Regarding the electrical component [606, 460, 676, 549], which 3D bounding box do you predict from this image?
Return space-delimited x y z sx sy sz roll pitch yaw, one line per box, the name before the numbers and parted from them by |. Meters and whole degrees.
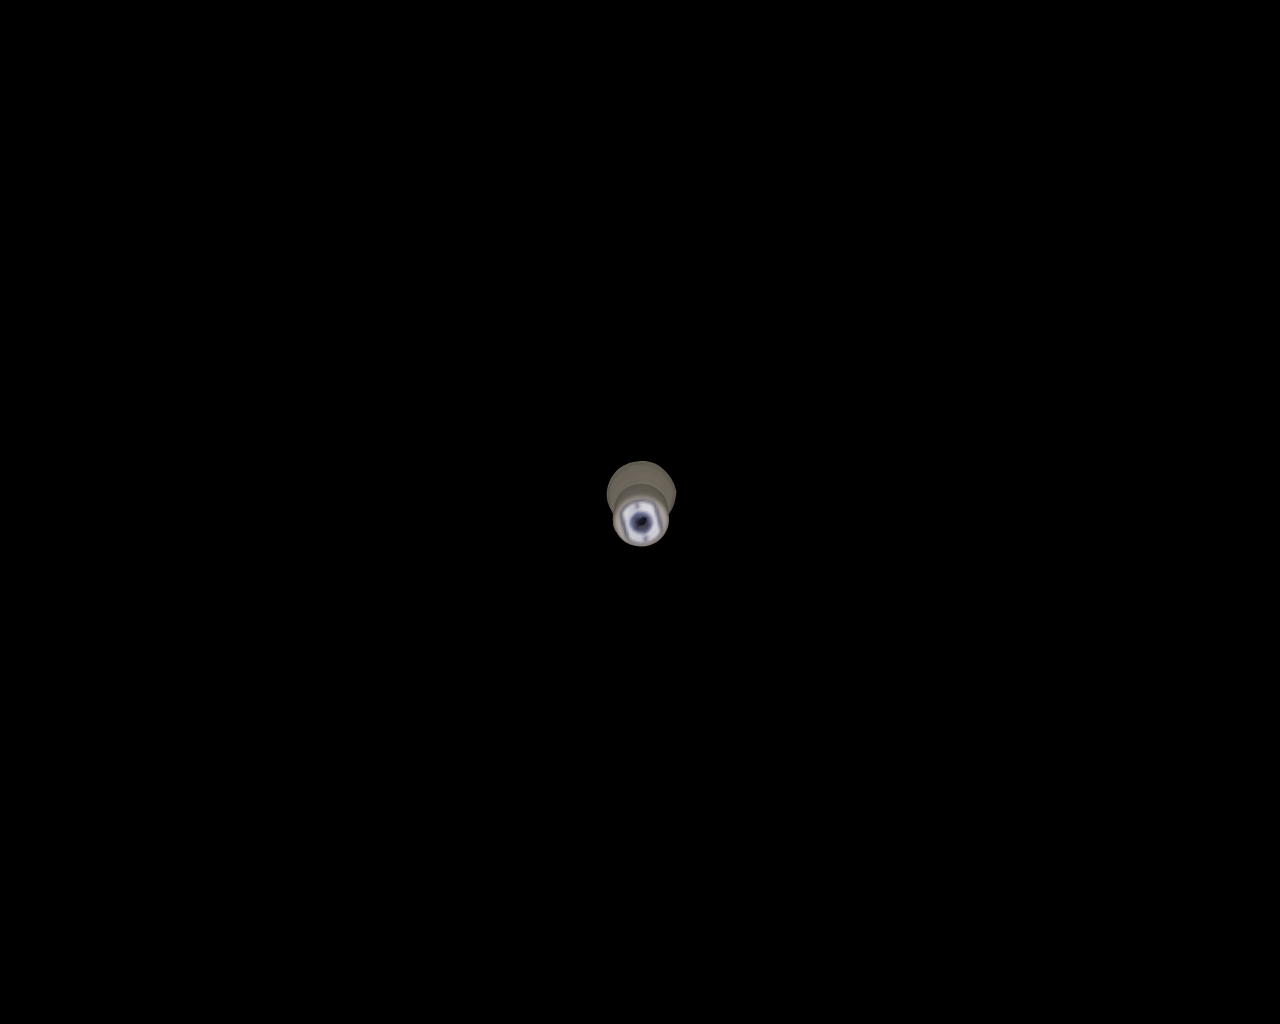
electrical component | 0.001 -0.003 0.650 0.044 0.044 0.065 0 16 0
